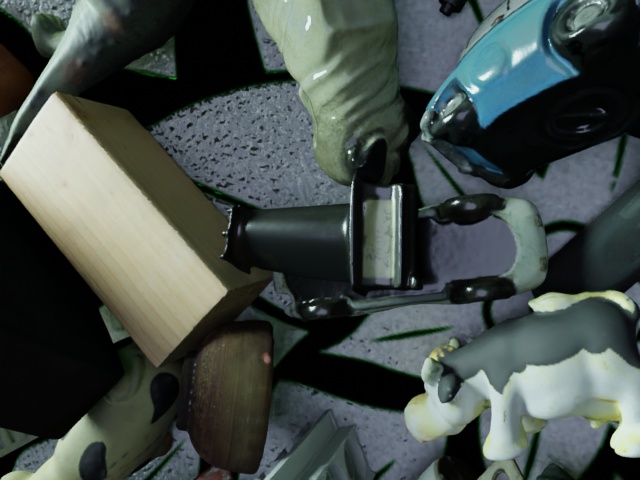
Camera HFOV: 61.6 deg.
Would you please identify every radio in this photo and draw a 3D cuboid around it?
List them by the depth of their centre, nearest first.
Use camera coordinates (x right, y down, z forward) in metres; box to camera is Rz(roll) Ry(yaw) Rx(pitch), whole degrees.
[{"bbox_3d":[-0.250,0.032,0.411,0.073,0.131,0.230,-45,52,-1],"label":"radio"}]

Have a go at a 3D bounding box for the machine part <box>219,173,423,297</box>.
[{"bbox_3d":[-0.001,-0.001,0.366,0.139,0.039,0.084,-3,95,21],"label":"machine part"}]

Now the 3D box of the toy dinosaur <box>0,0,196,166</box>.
[{"bbox_3d":[-0.148,-0.238,0.417,0.192,0.131,0.404,16,105,17],"label":"toy dinosaur"}]

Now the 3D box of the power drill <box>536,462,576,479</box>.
[{"bbox_3d":[0.228,0.186,0.280,0.207,0.232,0.086,-27,126,35],"label":"power drill"}]

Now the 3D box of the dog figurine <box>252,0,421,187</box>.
[{"bbox_3d":[-0.006,-0.142,0.388,0.173,0.121,0.190,34,126,47],"label":"dog figurine"}]

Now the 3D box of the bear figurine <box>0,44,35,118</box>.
[{"bbox_3d":[-0.359,-0.114,0.471,0.196,0.120,0.131,-43,108,-6],"label":"bear figurine"}]

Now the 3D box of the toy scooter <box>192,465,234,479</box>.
[{"bbox_3d":[-0.081,0.244,0.435,0.184,0.075,0.135,34,77,-13],"label":"toy scooter"}]

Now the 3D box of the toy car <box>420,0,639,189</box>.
[{"bbox_3d":[0.143,-0.107,0.332,0.162,0.109,0.103,-25,49,41],"label":"toy car"}]

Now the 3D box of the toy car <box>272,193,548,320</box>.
[{"bbox_3d":[0.057,0.015,0.392,0.202,0.056,0.073,-10,85,22],"label":"toy car"}]

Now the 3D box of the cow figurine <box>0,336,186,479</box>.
[{"bbox_3d":[-0.179,0.168,0.446,0.086,0.127,0.195,34,101,16],"label":"cow figurine"}]

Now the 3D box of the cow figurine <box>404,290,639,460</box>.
[{"bbox_3d":[0.127,0.089,0.360,0.167,0.068,0.098,-15,92,29],"label":"cow figurine"}]

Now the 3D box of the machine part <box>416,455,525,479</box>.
[{"bbox_3d":[0.063,0.245,0.396,0.079,0.079,0.243,38,105,12],"label":"machine part"}]

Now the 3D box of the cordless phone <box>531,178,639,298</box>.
[{"bbox_3d":[0.238,0.014,0.329,0.147,0.089,0.184,45,117,10],"label":"cordless phone"}]
